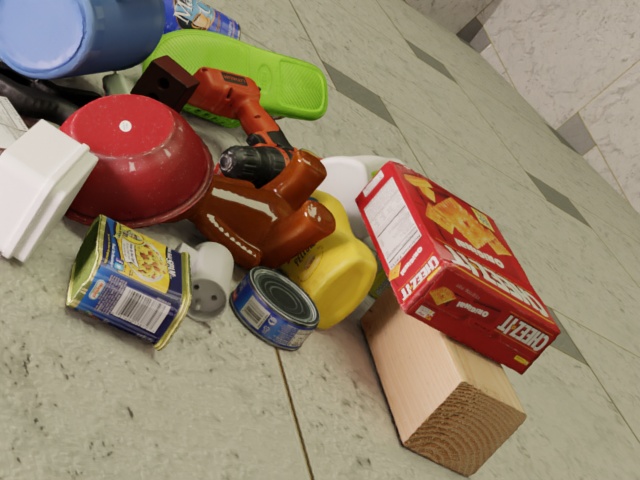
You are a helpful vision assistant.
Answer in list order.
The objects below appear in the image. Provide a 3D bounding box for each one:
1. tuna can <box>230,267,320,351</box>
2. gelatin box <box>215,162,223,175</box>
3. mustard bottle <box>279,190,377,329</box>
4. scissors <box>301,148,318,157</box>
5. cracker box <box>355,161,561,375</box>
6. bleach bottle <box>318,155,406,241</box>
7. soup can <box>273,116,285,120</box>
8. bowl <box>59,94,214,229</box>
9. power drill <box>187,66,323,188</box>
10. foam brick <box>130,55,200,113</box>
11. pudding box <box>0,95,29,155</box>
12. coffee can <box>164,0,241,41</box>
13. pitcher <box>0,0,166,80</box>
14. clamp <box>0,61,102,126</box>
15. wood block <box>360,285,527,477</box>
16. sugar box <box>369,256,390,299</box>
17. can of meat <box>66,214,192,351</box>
[{"bbox_3d":[-0.043,0.065,1.028,0.086,0.034,0.086,33,20,-14],"label":"tuna can"},{"bbox_3d":[-0.097,-0.044,1.183,0.073,0.030,0.089,35,19,-9],"label":"gelatin box"},{"bbox_3d":[-0.008,0.001,1.138,0.058,0.096,0.192,24,24,-33],"label":"mustard bottle"},{"bbox_3d":[-0.037,-0.106,1.452,0.201,0.016,0.096,16,27,-47],"label":"scissors"},{"bbox_3d":[0.140,0.022,1.110,0.164,0.072,0.214,28,22,-27],"label":"cracker box"},{"bbox_3d":[0.064,-0.065,1.308,0.068,0.102,0.250,3,12,20],"label":"bleach bottle"},{"bbox_3d":[-0.085,-0.204,1.510,0.068,0.069,0.102,43,21,14],"label":"soup can"},{"bbox_3d":[-0.177,-0.083,0.966,0.162,0.055,0.162,2,45,-2],"label":"bowl"},{"bbox_3d":[-0.085,-0.125,1.258,0.184,0.057,0.188,8,38,-53],"label":"power drill"},{"bbox_3d":[-0.185,-0.165,1.231,0.053,0.078,0.051,38,18,0],"label":"foam brick"},{"bbox_3d":[-0.302,-0.094,0.923,0.090,0.039,0.113,49,20,27],"label":"pudding box"},{"bbox_3d":[-0.193,-0.285,1.446,0.140,0.103,0.103,26,23,-32],"label":"coffee can"},{"bbox_3d":[-0.244,-0.239,1.111,0.145,0.149,0.242,12,15,2],"label":"pitcher"},{"bbox_3d":[-0.278,-0.145,1.082,0.171,0.039,0.120,25,11,-29],"label":"clamp"},{"bbox_3d":[0.120,0.128,1.087,0.090,0.091,0.206,29,21,-25],"label":"wood block"},{"bbox_3d":[0.109,0.013,1.323,0.048,0.093,0.176,38,20,-3],"label":"sugar box"},{"bbox_3d":[-0.155,0.032,0.870,0.083,0.057,0.102,27,21,-21],"label":"can of meat"}]
